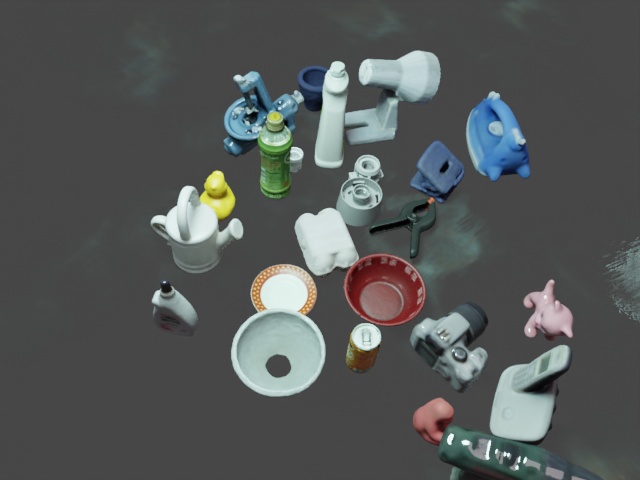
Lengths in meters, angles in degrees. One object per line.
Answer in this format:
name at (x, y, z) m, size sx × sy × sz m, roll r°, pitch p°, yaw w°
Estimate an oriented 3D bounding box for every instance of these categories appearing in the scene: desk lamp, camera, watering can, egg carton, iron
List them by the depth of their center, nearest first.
camera at (0.262, 0.182, 1.062) m, size 0.137 × 0.101 × 0.143 m, roll -34°, pitch 64°, yaw -24°
watering can at (-0.239, -0.027, 1.108) m, size 0.173 × 0.194 × 0.101 m, roll -9°, pitch 57°, yaw -10°
egg carton at (0.011, 0.004, 1.183) m, size 0.107 × 0.069 × 0.150 m, roll -15°, pitch 58°, yaw -14°
desk lamp at (0.160, -0.337, 1.341) m, size 0.203 × 0.213 × 0.117 m, roll -12°, pitch 57°, yaw -12°
iron at (0.420, -0.266, 1.357) m, size 0.119 × 0.141 × 0.258 m, roll -6°, pitch 56°, yaw -9°

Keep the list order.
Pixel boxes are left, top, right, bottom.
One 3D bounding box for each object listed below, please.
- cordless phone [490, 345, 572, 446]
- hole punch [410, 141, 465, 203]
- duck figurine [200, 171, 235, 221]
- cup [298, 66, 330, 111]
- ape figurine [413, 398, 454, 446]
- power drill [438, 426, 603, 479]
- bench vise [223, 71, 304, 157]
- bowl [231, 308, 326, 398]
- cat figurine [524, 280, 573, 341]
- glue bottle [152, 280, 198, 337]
cordless phone at (0.363, 0.261, 0.966) m, size 0.094 × 0.185 × 0.148 m, roll 18°, pitch 56°, yaw 8°
hole punch at (0.273, -0.157, 1.301) m, size 0.101 × 0.091 × 0.109 m, roll 30°, pitch 59°, yaw 16°
duck figurine at (-0.222, -0.099, 1.225) m, size 0.077 × 0.086 × 0.104 m, roll 3°, pitch 56°, yaw -2°
cup at (0.002, -0.365, 1.419) m, size 0.117 × 0.095 × 0.092 m, roll 17°, pitch 56°, yaw 7°
ape figurine at (0.202, 0.304, 0.980) m, size 0.076 × 0.092 × 0.078 m, roll 19°, pitch 56°, yaw 9°
power drill at (0.286, 0.361, 0.877) m, size 0.229 × 0.208 × 0.076 m, roll 18°, pitch 56°, yaw 8°
bench vise at (-0.135, -0.309, 1.294) m, size 0.121 × 0.220 × 0.208 m, roll 32°, pitch 59°, yaw 17°
bowl at (-0.074, 0.212, 1.031) m, size 0.167 × 0.075 × 0.167 m, roll 2°, pitch 56°, yaw -3°
cat figurine at (0.442, 0.138, 1.097) m, size 0.067 × 0.118 × 0.128 m, roll 9°, pitch 55°, yaw 2°
glue bottle at (-0.265, 0.117, 1.021) m, size 0.078 × 0.173 × 0.037 m, roll 9°, pitch 55°, yaw 2°
